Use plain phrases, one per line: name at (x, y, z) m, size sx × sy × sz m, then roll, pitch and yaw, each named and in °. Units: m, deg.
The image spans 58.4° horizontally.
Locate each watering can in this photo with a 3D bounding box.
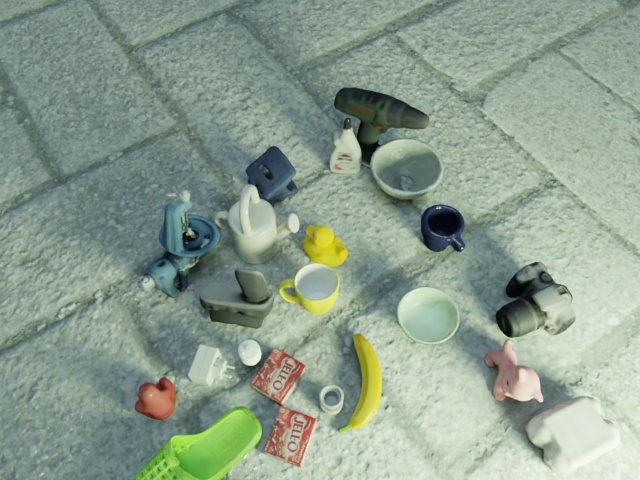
watering can at (-0.133, -0.041, 1.194) m, size 0.173 × 0.194 × 0.101 m, roll -11°, pitch 59°, yaw -6°

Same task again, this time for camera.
camera at (0.418, 0.126, 1.144) m, size 0.137 × 0.101 × 0.143 m, roll -20°, pitch 60°, yaw -12°

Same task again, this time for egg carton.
egg carton at (0.452, 0.346, 1.027) m, size 0.150 × 0.069 × 0.107 m, roll -22°, pitch 61°, yaw -13°

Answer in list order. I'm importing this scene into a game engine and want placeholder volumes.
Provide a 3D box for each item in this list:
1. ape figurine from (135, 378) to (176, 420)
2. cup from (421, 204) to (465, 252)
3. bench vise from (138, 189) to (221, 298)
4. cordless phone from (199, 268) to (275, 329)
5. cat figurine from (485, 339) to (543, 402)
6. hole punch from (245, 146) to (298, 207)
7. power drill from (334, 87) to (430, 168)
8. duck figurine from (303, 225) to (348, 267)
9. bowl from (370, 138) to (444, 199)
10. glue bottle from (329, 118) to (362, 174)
ape figurine at (-0.306, 0.289, 1.052) m, size 0.078 × 0.092 × 0.076 m, roll -26°, pitch 62°, yaw -15°
cup at (0.265, -0.007, 1.229) m, size 0.092 × 0.095 × 0.117 m, roll -28°, pitch 62°, yaw -16°
bench vise at (-0.280, 0.011, 1.148) m, size 0.121 × 0.220 × 0.207 m, roll 14°, pitch 59°, yaw 9°
cordless phone at (-0.166, 0.092, 1.118) m, size 0.147 × 0.185 × 0.094 m, roll 4°, pitch 58°, yaw 3°
cat figurine at (0.361, 0.247, 1.060) m, size 0.067 × 0.118 × 0.127 m, roll -7°, pitch 59°, yaw -3°
hole punch at (-0.113, -0.146, 1.319) m, size 0.101 × 0.091 × 0.108 m, roll -29°, pitch 63°, yaw -16°
power drill at (0.137, -0.254, 1.315) m, size 0.229 × 0.208 × 0.076 m, roll 29°, pitch 63°, yaw 17°
duck figurine at (0.011, 0.004, 1.229) m, size 0.104 × 0.086 × 0.078 m, roll 30°, pitch 63°, yaw 17°
bowl at (0.199, -0.153, 1.332) m, size 0.167 × 0.075 × 0.167 m, roll 0°, pitch 58°, yaw 0°
glue bottle at (0.060, -0.218, 1.314) m, size 0.078 × 0.173 × 0.037 m, roll 2°, pitch 58°, yaw 2°
